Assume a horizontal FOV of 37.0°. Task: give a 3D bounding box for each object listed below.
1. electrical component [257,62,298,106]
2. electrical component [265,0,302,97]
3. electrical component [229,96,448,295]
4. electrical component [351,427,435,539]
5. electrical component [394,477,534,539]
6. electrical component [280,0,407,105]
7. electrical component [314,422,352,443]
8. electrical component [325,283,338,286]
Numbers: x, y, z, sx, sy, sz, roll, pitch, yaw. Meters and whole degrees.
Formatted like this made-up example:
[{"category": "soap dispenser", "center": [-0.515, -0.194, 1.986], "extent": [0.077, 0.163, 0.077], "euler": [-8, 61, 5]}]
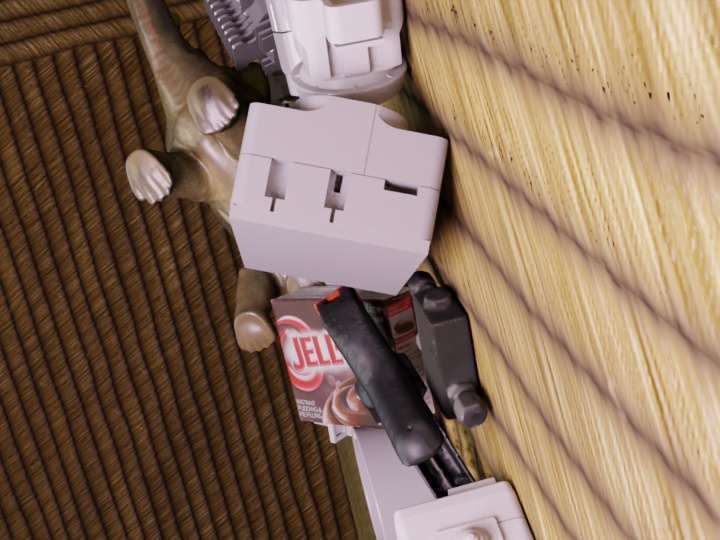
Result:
[{"category": "electrical component", "center": [-0.064, -0.165, 0.978], "extent": [0.048, 0.055, 0.066], "euler": [-110, 8, -47]}, {"category": "electrical component", "center": [-0.019, -0.132, 0.598], "extent": [0.095, 0.054, 0.059], "euler": [-124, 20, -75]}, {"category": "electrical component", "center": [-0.013, -0.034, 0.541], "extent": [0.150, 0.089, 0.061], "euler": [113, 168, -81]}, {"category": "electrical component", "center": [0.037, 0.151, 0.726], "extent": [0.108, 0.060, 0.108], "euler": [166, 90, -85]}, {"category": "electrical component", "center": [0.053, 0.147, 0.537], "extent": [0.096, 0.062, 0.061], "euler": [82, 172, -49]}, {"category": "electrical component", "center": [-0.008, -0.113, 0.517], "extent": [0.078, 0.058, 0.057], "euler": [-113, 13, -56]}, {"category": "electrical component", "center": [-0.019, 0.085, 0.989], "extent": [0.063, 0.079, 0.121], "euler": [6, 112, 40]}, {"category": "electrical component", "center": [0.000, 0.000, 0.756], "extent": [0.055, 0.055, 0.047], "euler": [-114, 8, -63]}]
